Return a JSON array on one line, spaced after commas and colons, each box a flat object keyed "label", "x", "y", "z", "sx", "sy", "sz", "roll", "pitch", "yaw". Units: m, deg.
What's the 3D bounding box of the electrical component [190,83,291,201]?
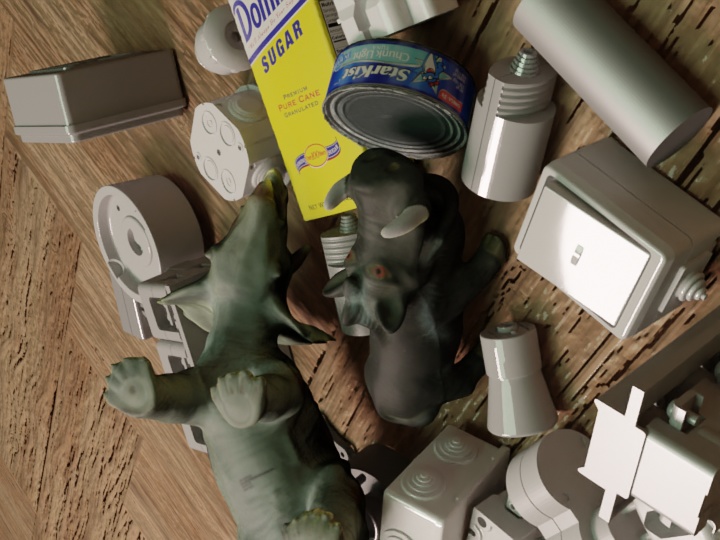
[{"label": "electrical component", "x": -0.083, "y": -0.093, "z": 0.788, "sx": 0.080, "sy": 0.051, "sz": 0.080, "roll": 30, "pitch": 132, "yaw": 39}]

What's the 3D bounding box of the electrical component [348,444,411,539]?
[{"label": "electrical component", "x": 0.018, "y": 0.187, "z": 0.836, "sx": 0.099, "sy": 0.064, "sz": 0.099, "roll": 13, "pitch": 110, "yaw": 38}]

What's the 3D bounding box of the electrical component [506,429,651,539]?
[{"label": "electrical component", "x": 0.151, "y": 0.155, "z": 0.634, "sx": 0.138, "sy": 0.052, "sz": 0.073, "roll": 56, "pitch": 144, "yaw": 12}]

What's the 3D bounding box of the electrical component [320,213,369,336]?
[{"label": "electrical component", "x": 0.000, "y": 0.000, "z": 0.743, "sx": 0.043, "sy": 0.043, "sz": 0.081, "roll": 9, "pitch": 117, "yaw": 50}]

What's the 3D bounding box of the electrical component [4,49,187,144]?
[{"label": "electrical component", "x": -0.218, "y": -0.143, "z": 0.882, "sx": 0.109, "sy": 0.109, "sz": 0.056, "roll": 9, "pitch": 114, "yaw": 50}]

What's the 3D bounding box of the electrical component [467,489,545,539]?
[{"label": "electrical component", "x": 0.103, "y": 0.167, "z": 0.699, "sx": 0.048, "sy": 0.055, "sz": 0.066, "roll": 36, "pitch": 136, "yaw": 35}]

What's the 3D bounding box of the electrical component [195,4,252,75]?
[{"label": "electrical component", "x": -0.099, "y": -0.161, "z": 0.774, "sx": 0.062, "sy": 0.048, "sz": 0.048, "roll": -9, "pitch": 103, "yaw": 61}]

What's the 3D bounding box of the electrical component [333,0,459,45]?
[{"label": "electrical component", "x": 0.014, "y": -0.164, "z": 0.615, "sx": 0.078, "sy": 0.058, "sz": 0.057, "roll": -9, "pitch": 106, "yaw": 53}]

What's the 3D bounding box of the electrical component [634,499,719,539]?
[{"label": "electrical component", "x": 0.190, "y": 0.122, "z": 0.571, "sx": 0.079, "sy": 0.043, "sz": 0.077, "roll": -31, "pitch": 85, "yaw": 54}]

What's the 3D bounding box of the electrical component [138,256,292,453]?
[{"label": "electrical component", "x": -0.114, "y": 0.066, "z": 0.889, "sx": 0.062, "sy": 0.089, "sz": 0.150, "roll": 2, "pitch": 112, "yaw": 52}]

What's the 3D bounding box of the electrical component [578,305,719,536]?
[{"label": "electrical component", "x": 0.166, "y": 0.066, "z": 0.500, "sx": 0.063, "sy": 0.121, "sz": 0.078, "roll": 32, "pitch": 133, "yaw": 34}]

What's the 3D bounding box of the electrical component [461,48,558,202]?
[{"label": "electrical component", "x": 0.083, "y": -0.082, "z": 0.586, "sx": 0.043, "sy": 0.043, "sz": 0.081, "roll": 38, "pitch": 137, "yaw": 32}]

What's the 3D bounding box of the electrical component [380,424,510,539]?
[{"label": "electrical component", "x": 0.055, "y": 0.164, "z": 0.725, "sx": 0.048, "sy": 0.100, "sz": 0.099, "roll": 24, "pitch": 129, "yaw": 27}]

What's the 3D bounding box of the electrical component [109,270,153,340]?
[{"label": "electrical component", "x": -0.188, "y": 0.029, "z": 0.999, "sx": 0.077, "sy": 0.047, "sz": 0.065, "roll": 17, "pitch": 123, "yaw": 46}]

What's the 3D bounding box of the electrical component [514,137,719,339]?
[{"label": "electrical component", "x": 0.133, "y": -0.012, "z": 0.549, "sx": 0.096, "sy": 0.061, "sz": 0.061, "roll": 43, "pitch": 139, "yaw": 28}]

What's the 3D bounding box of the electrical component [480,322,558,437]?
[{"label": "electrical component", "x": 0.095, "y": 0.065, "z": 0.662, "sx": 0.044, "sy": 0.044, "sz": 0.065, "roll": 4, "pitch": 109, "yaw": 51}]

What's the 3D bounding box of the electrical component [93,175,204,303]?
[{"label": "electrical component", "x": -0.179, "y": -0.031, "z": 0.940, "sx": 0.108, "sy": 0.060, "sz": 0.108, "roll": 30, "pitch": 132, "yaw": 40}]
